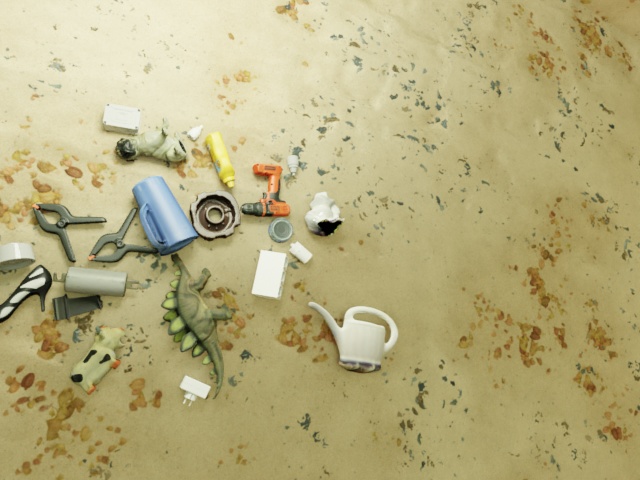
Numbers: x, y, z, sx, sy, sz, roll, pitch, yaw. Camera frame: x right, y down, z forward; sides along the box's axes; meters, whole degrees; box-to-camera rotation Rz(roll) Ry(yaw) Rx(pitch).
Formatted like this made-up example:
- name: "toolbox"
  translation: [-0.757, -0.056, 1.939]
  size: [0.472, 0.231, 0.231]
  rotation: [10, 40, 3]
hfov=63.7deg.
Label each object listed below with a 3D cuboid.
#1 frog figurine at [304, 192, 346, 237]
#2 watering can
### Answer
- name: "frog figurine"
  translation: [0.006, -0.094, 1.864]
  size: [0.138, 0.119, 0.163]
  rotation: [-19, 48, -14]
- name: "watering can"
  translation: [0.109, 0.336, 1.772]
  size: [0.347, 0.103, 0.227]
  rotation: [13, 74, -16]
